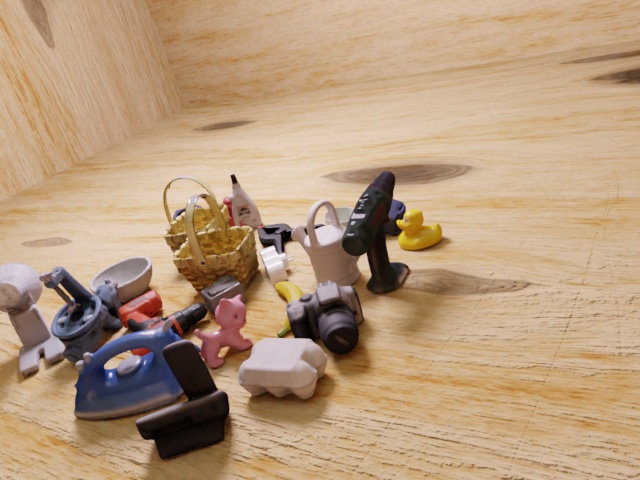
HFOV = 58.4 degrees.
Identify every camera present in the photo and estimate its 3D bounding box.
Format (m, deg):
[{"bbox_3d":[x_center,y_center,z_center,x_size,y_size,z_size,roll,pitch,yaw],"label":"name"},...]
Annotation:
[{"bbox_3d":[0.012,0.149,1.070,0.143,0.101,0.136,-17,25,-1],"label":"camera"}]

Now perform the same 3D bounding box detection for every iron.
[{"bbox_3d":[-0.361,0.239,1.068,0.258,0.142,0.118,-18,25,-3],"label":"iron"}]

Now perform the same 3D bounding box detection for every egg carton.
[{"bbox_3d":[-0.065,0.224,1.001,0.150,0.069,0.107,-4,28,25],"label":"egg carton"}]

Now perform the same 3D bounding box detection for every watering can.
[{"bbox_3d":[0.010,0.006,1.252,0.172,0.194,0.101,-5,28,23],"label":"watering can"}]

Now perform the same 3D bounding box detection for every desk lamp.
[{"bbox_3d":[-0.685,0.168,1.326,0.118,0.214,0.202,-26,27,-19],"label":"desk lamp"}]

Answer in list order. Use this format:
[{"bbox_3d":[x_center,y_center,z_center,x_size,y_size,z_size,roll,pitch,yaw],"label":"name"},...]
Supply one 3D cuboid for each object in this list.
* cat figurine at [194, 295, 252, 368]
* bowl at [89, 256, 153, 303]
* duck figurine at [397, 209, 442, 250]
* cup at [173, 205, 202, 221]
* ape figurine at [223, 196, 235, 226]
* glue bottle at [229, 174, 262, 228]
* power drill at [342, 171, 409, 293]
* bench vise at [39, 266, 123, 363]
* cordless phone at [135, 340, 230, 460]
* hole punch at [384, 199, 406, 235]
[{"bbox_3d":[-0.190,0.169,1.133,0.128,0.118,0.067,-31,29,-28],"label":"cat figurine"},{"bbox_3d":[-0.504,0.114,1.486,0.167,0.075,0.167,-14,26,7],"label":"bowl"},{"bbox_3d":[0.226,-0.031,1.321,0.104,0.086,0.077,-9,26,16],"label":"duck figurine"},{"bbox_3d":[-0.390,-0.047,1.719,0.117,0.095,0.092,12,37,45],"label":"cup"},{"bbox_3d":[-0.269,-0.088,1.732,0.078,0.092,0.075,-33,30,-31],"label":"ape figurine"},{"bbox_3d":[-0.228,-0.112,1.660,0.078,0.173,0.037,-17,25,0],"label":"glue bottle"},{"bbox_3d":[0.122,-0.008,1.194,0.075,0.209,0.230,-1,30,30],"label":"power drill"},{"bbox_3d":[-0.545,0.138,1.294,0.121,0.220,0.207,-15,25,4],"label":"bench vise"},{"bbox_3d":[-0.235,0.247,0.925,0.147,0.185,0.094,-20,26,-7],"label":"cordless phone"},{"bbox_3d":[0.160,-0.070,1.434,0.100,0.091,0.109,-4,28,26],"label":"hole punch"}]
